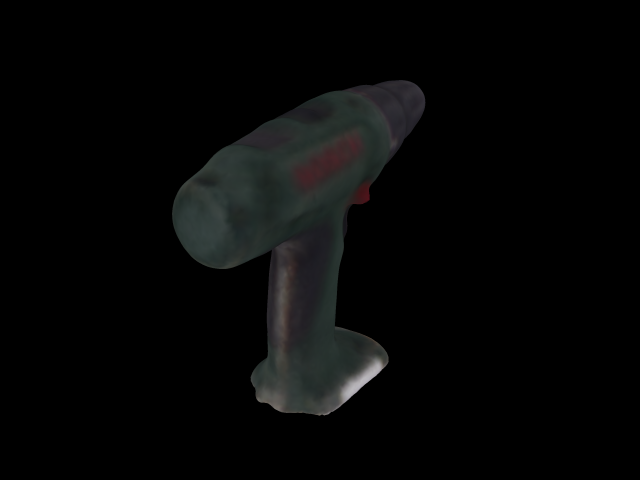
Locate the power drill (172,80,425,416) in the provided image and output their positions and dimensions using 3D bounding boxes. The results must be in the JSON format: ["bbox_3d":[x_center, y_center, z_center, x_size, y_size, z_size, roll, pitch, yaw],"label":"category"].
[{"bbox_3d":[0.004,0.001,0.400,0.075,0.208,0.230,14,24,34],"label":"power drill"}]
